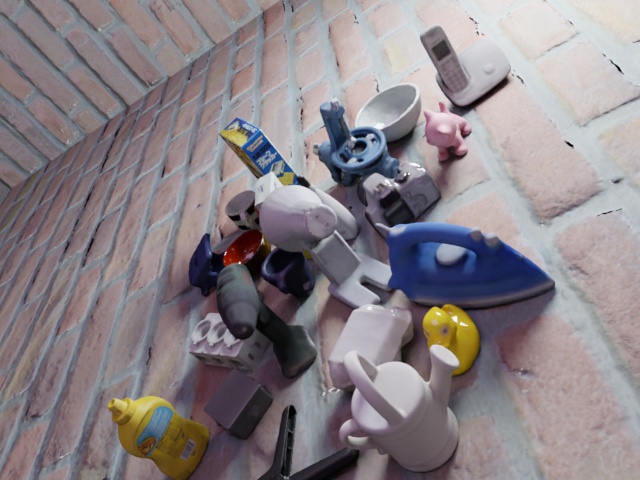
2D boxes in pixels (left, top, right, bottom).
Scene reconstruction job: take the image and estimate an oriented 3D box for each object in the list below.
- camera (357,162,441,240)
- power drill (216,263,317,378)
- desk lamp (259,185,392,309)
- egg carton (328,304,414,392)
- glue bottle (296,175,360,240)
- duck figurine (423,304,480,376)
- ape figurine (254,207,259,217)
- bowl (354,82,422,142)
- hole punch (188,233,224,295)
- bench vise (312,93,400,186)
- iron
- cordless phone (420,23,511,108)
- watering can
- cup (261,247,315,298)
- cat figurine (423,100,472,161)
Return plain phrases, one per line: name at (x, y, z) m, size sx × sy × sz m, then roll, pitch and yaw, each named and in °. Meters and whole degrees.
camera at (0.132, -0.096, 1.104) m, size 0.143 × 0.101 × 0.136 m, roll -41°, pitch 34°, yaw -1°
power drill at (-0.097, 0.137, 0.962) m, size 0.075 × 0.209 × 0.229 m, roll -40°, pitch 34°, yaw 1°
desk lamp at (0.009, 0.004, 1.007) m, size 0.118 × 0.214 × 0.202 m, roll -49°, pitch 35°, yaw -12°
egg carton at (0.079, 0.168, 0.883) m, size 0.107 × 0.070 × 0.150 m, roll -1°, pitch 50°, yaw 43°
glue bottle at (0.005, -0.065, 1.125) m, size 0.077 × 0.174 × 0.037 m, roll -9°, pitch 45°, yaw 38°
duck figurine at (0.178, 0.129, 0.817) m, size 0.077 × 0.086 × 0.104 m, roll -16°, pitch 41°, yaw 31°
ape figurine at (-0.114, -0.058, 1.305) m, size 0.075 × 0.092 × 0.078 m, roll -5°, pitch 48°, yaw 41°
bowl at (0.165, -0.275, 1.299) m, size 0.167 × 0.075 × 0.167 m, roll -25°, pitch 37°, yaw 21°
hole punch at (-0.267, 0.055, 1.323) m, size 0.101 × 0.091 × 0.108 m, roll -35°, pitch 34°, yaw 8°
bench vise at (0.040, -0.199, 1.201) m, size 0.206 × 0.220 × 0.121 m, roll -9°, pitch 45°, yaw 38°
iron at (0.206, 0.020, 0.865) m, size 0.257 × 0.142 × 0.119 m, roll -1°, pitch 50°, yaw 43°
cordless phone at (0.300, -0.387, 1.197) m, size 0.147 × 0.186 × 0.094 m, roll -37°, pitch 34°, yaw 5°
watering can at (0.095, 0.199, 0.720) m, size 0.173 × 0.195 × 0.100 m, roll -48°, pitch 35°, yaw -12°
cup at (-0.051, 0.074, 1.091) m, size 0.091 × 0.095 × 0.117 m, roll -29°, pitch 36°, yaw 17°
cat figurine at (0.243, -0.223, 1.126) m, size 0.067 × 0.118 × 0.128 m, roll -14°, pitch 42°, yaw 33°
